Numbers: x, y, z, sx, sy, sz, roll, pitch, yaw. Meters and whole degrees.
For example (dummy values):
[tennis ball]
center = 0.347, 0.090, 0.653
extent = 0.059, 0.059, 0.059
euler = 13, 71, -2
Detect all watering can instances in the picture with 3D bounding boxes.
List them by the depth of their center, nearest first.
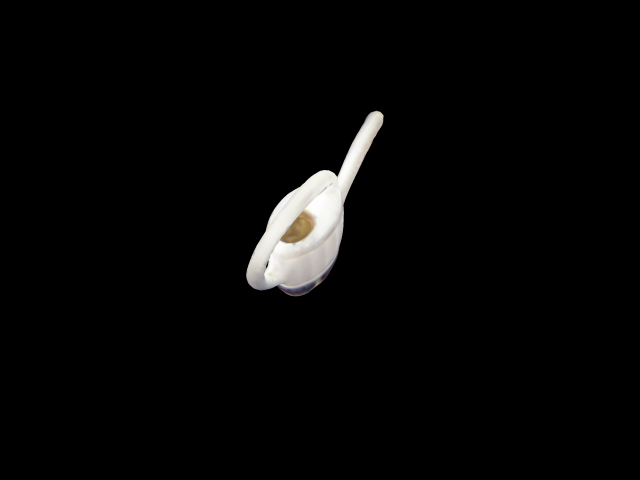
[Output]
[watering can]
center = 0.003, -0.043, 0.850
extent = 0.105, 0.353, 0.219
euler = 32, -25, 17
